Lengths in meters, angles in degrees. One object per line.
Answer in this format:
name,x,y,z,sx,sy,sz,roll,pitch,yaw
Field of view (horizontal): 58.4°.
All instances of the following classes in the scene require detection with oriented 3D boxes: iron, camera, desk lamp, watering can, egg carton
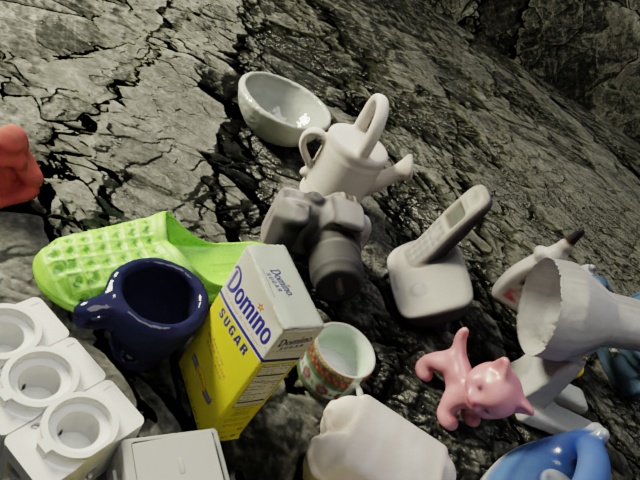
iron,0.245,0.255,0.585,0.118,0.141,0.259,41,36,13
camera,0.007,0.003,0.747,0.143,0.100,0.136,16,38,-21
desk lamp,0.320,0.138,0.722,0.203,0.213,0.118,24,35,-11
watering can,0.059,-0.132,0.870,0.173,0.194,0.100,7,42,-31
egg carton,0.059,0.220,0.548,0.150,0.069,0.107,33,35,1

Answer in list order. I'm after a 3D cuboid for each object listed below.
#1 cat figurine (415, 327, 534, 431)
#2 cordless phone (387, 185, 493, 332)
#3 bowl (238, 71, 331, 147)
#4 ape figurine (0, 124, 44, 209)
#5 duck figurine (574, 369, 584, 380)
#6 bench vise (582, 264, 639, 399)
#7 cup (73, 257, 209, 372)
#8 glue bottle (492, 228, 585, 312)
cat figurine,0.185,0.163,0.672,0.067,0.117,0.127,6,42,-32
cordless phone,0.175,0.022,0.778,0.094,0.185,0.147,16,38,-21
bowl,-0.069,-0.209,0.971,0.168,0.074,0.167,21,36,-16
ape figurine,-0.330,-0.080,0.599,0.078,0.092,0.076,17,37,-19
duck figurine,0.379,0.157,0.856,0.105,0.086,0.077,-10,52,-44
bench vise,0.480,0.107,0.877,0.122,0.219,0.207,-17,57,-47
cup,-0.170,0.079,0.524,0.118,0.095,0.091,-7,50,-42
glue bottle,0.349,0.044,0.894,0.078,0.173,0.037,28,35,-5
